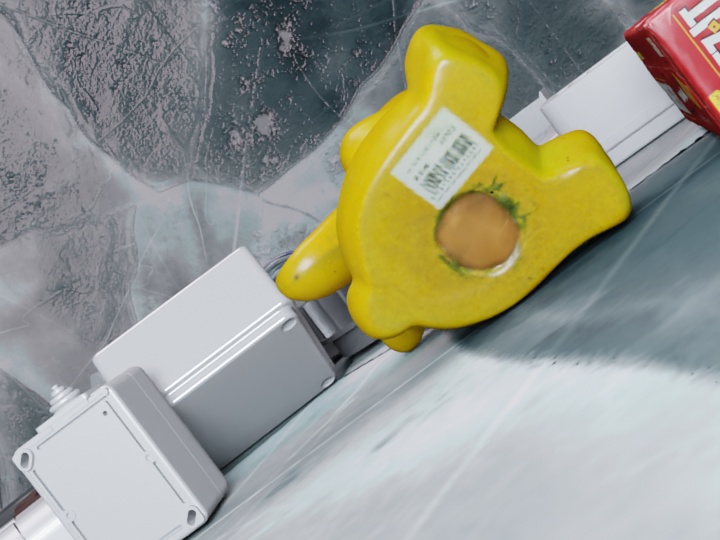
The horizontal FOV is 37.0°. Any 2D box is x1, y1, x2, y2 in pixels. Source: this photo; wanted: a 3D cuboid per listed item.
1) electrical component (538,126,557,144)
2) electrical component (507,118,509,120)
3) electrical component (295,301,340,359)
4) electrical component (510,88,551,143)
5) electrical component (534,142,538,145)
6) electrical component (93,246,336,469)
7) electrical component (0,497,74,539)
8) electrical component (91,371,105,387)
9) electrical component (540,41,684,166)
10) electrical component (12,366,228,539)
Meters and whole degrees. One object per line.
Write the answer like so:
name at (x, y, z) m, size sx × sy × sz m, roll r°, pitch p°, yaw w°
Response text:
electrical component at (0.140, -0.079, 0.765) m, size 0.046 × 0.040 × 0.040 m, roll -44°, pitch 4°, yaw -14°
electrical component at (0.085, -0.053, 0.735) m, size 0.077 × 0.065 × 0.047 m, roll -36°, pitch 3°, yaw 28°
electrical component at (-0.048, 0.047, 0.762) m, size 0.081 × 0.063 × 0.042 m, roll -38°, pitch 2°, yaw -31°
electrical component at (0.147, -0.106, 0.863) m, size 0.081 × 0.063 × 0.042 m, roll -36°, pitch 3°, yaw 20°
electrical component at (0.076, -0.033, 0.641) m, size 0.059 × 0.053 × 0.095 m, roll -39°, pitch 4°, yaw -41°
electrical component at (-0.080, 0.056, 0.623) m, size 0.109 × 0.056 × 0.108 m, roll -37°, pitch -28°, yaw -6°
electrical component at (-0.164, 0.151, 0.577) m, size 0.059 × 0.053 × 0.095 m, roll -38°, pitch 3°, yaw -20°
electrical component at (-0.136, 0.072, 0.684) m, size 0.081 × 0.043 × 0.043 m, roll -31°, pitch -2°, yaw -38°
electrical component at (0.178, -0.115, 0.692) m, size 0.113 × 0.057 × 0.078 m, roll -36°, pitch 3°, yaw 15°
electrical component at (-0.120, 0.094, 0.535) m, size 0.062 × 0.096 × 0.061 m, roll -36°, pitch 2°, yaw 9°
